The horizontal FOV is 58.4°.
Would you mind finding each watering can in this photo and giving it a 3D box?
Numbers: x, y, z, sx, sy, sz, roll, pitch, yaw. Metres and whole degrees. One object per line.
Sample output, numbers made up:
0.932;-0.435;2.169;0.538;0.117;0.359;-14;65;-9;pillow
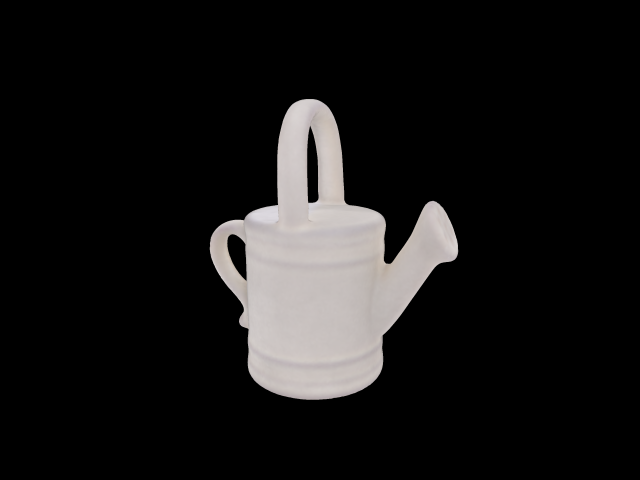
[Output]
0.004;0.001;0.402;0.173;0.194;0.101;0;14;-1;watering can
